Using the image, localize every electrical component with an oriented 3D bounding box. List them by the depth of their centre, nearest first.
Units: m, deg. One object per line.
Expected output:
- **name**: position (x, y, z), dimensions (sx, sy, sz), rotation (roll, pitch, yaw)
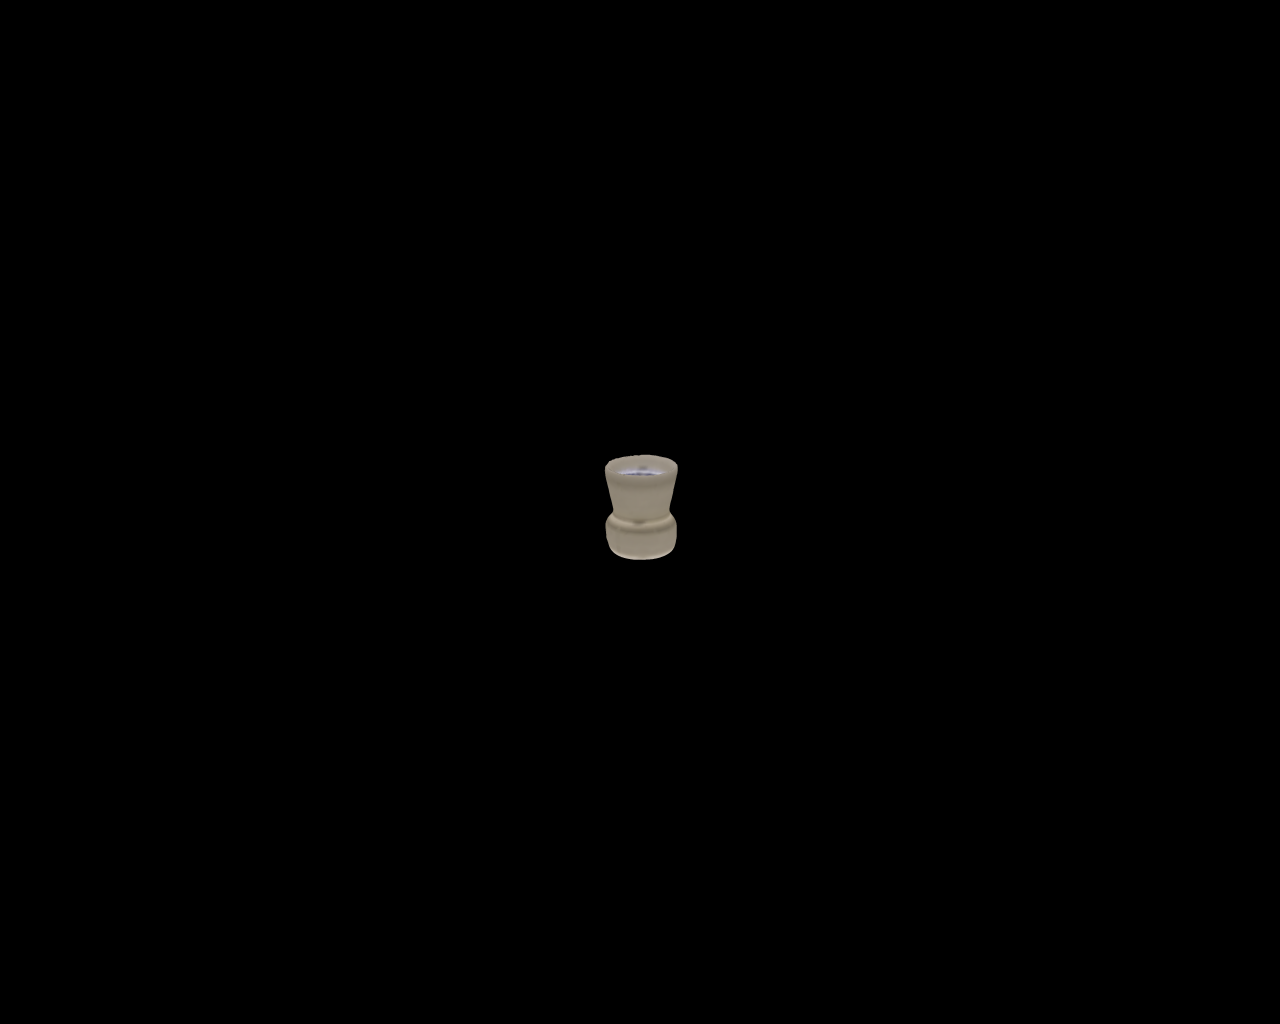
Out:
- **electrical component**: position (0.001, -0.003, 0.650), dimensions (0.045, 0.055, 0.045), rotation (0, 20, 0)
